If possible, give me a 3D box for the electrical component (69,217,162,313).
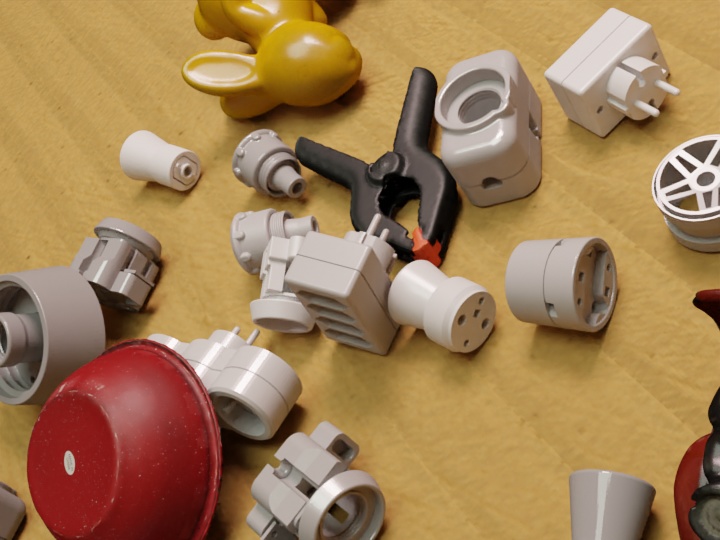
[{"bbox_3d":[-0.193,-0.005,0.857,0.078,0.058,0.057,7,65,38],"label":"electrical component"}]

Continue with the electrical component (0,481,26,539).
[{"bbox_3d":[-0.296,0.176,0.790,0.095,0.053,0.059,7,62,38],"label":"electrical component"}]

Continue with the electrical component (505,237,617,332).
[{"bbox_3d":[0.118,0.008,0.636,0.047,0.055,0.055,2,59,40],"label":"electrical component"}]

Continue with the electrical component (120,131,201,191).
[{"bbox_3d":[-0.168,-0.091,0.917,0.065,0.044,0.044,21,71,37],"label":"electrical component"}]

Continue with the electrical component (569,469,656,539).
[{"bbox_3d":[0.123,0.138,0.543,0.044,0.044,0.065,-2,61,33],"label":"electrical component"}]

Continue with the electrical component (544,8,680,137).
[{"bbox_3d":[0.174,-0.122,0.701,0.066,0.047,0.077,-44,44,-2],"label":"electrical component"}]

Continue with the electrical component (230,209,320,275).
[{"bbox_3d":[-0.061,-0.025,0.791,0.062,0.048,0.048,-13,51,18],"label":"electrical component"}]

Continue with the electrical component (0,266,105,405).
[{"bbox_3d":[-0.251,0.051,0.815,0.108,0.060,0.108,1,92,39],"label":"electrical component"}]

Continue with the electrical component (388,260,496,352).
[{"bbox_3d":[0.052,0.023,0.676,0.055,0.045,0.045,26,74,43],"label":"electrical component"}]

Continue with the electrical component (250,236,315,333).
[{"bbox_3d":[-0.050,0.012,0.747,0.048,0.066,0.055,10,73,-10],"label":"electrical component"}]

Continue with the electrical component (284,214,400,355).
[{"bbox_3d":[0.000,0.000,0.696,0.047,0.083,0.075,15,66,27],"label":"electrical component"}]

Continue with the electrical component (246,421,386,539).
[{"bbox_3d":[-0.022,0.136,0.633,0.078,0.058,0.057,-51,42,-10],"label":"electrical component"}]

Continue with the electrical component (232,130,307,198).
[{"bbox_3d":[-0.066,-0.077,0.835,0.048,0.048,0.062,-47,51,-5],"label":"electrical component"}]

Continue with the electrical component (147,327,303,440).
[{"bbox_3d":[-0.096,0.066,0.739,0.138,0.052,0.073,4,46,37],"label":"electrical component"}]

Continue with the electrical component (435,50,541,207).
[{"bbox_3d":[0.088,-0.100,0.734,0.054,0.059,0.095,-13,51,26],"label":"electrical component"}]
